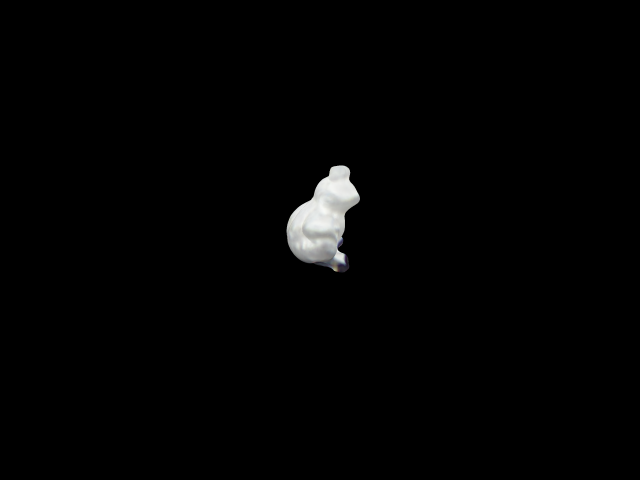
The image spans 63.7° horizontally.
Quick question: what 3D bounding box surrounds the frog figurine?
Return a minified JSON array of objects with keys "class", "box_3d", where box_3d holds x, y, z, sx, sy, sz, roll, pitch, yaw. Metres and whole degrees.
[{"class":"frog figurine","box_3d":[0.003,-0.043,0.850,0.123,0.156,0.140,6,33,9]}]
